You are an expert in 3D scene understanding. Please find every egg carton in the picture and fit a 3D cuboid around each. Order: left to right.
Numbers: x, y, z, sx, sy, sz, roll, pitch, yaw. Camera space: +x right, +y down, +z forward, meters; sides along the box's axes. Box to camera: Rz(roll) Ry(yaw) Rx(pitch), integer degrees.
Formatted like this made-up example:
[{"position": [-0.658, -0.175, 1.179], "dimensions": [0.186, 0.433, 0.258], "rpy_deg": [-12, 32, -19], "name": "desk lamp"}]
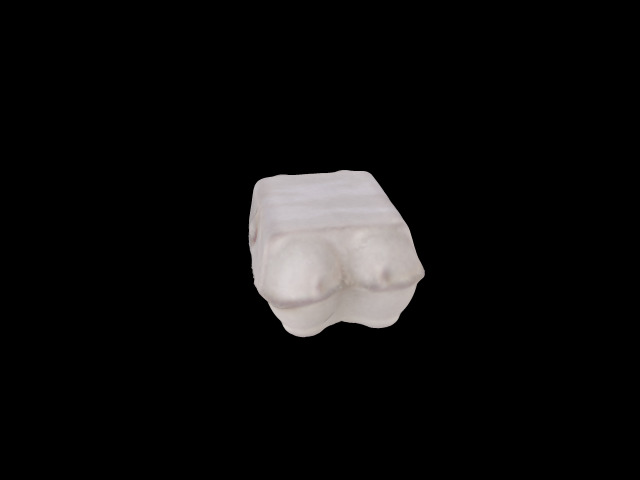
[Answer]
[{"position": [0.004, 0.001, 0.400], "dimensions": [0.107, 0.069, 0.150], "rpy_deg": [-5, 28, -10], "name": "egg carton"}]
